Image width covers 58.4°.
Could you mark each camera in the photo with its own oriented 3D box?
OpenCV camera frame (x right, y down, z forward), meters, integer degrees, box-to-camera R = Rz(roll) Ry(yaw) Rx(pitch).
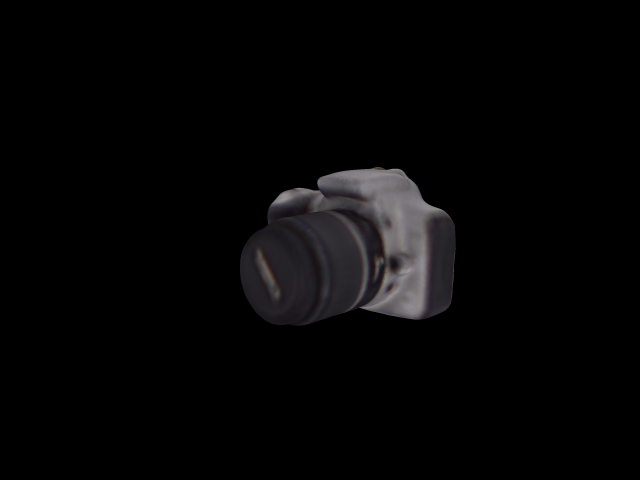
[{"bbox_3d":[0.004,0.001,0.400,0.142,0.101,0.137,10,15,42],"label":"camera"}]
